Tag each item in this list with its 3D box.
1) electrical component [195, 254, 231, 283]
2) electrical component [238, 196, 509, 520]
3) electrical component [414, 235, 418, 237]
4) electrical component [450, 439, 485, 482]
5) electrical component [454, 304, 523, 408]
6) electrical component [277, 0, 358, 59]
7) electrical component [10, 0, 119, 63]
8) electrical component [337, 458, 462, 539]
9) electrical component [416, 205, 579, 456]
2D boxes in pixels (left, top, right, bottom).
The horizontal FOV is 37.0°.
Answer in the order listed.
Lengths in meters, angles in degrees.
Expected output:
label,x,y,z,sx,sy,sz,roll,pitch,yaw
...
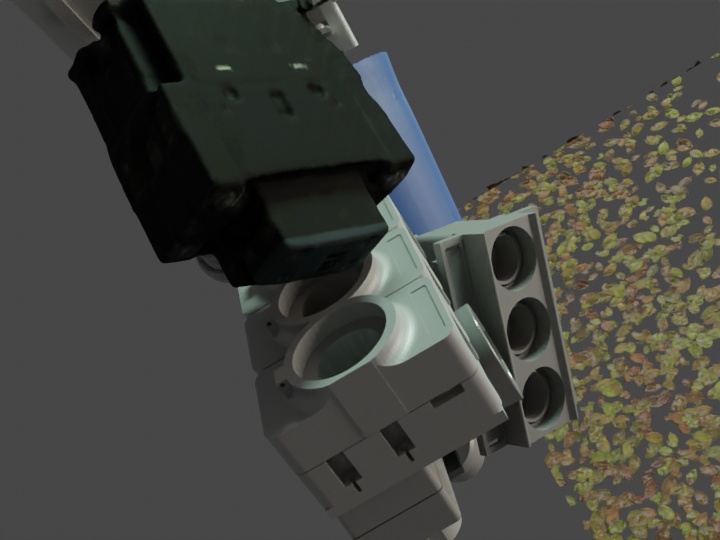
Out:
label,x,y,z,sx,sy,sz,roll,pitch,yaw
electrical component,-0.061,-0.011,0.496,0.035,0.035,0.061,59,9,4
electrical component,-0.003,0.028,0.506,0.061,0.089,0.150,56,6,-29
electrical component,0.000,0.000,0.652,0.061,0.096,0.061,55,7,-35
electrical component,0.067,0.134,0.803,0.045,0.045,0.055,61,6,21
electrical component,0.048,0.052,0.542,0.055,0.047,0.055,58,6,-9
electrical component,-0.067,-0.150,0.734,0.063,0.121,0.078,60,5,-15
electrical component,-0.125,-0.140,0.495,0.078,0.057,0.113,62,6,29
electrical component,0.023,0.112,0.512,0.076,0.047,0.065,57,6,-19
electrical component,0.075,0.033,0.613,0.063,0.079,0.121,0,-73,51
